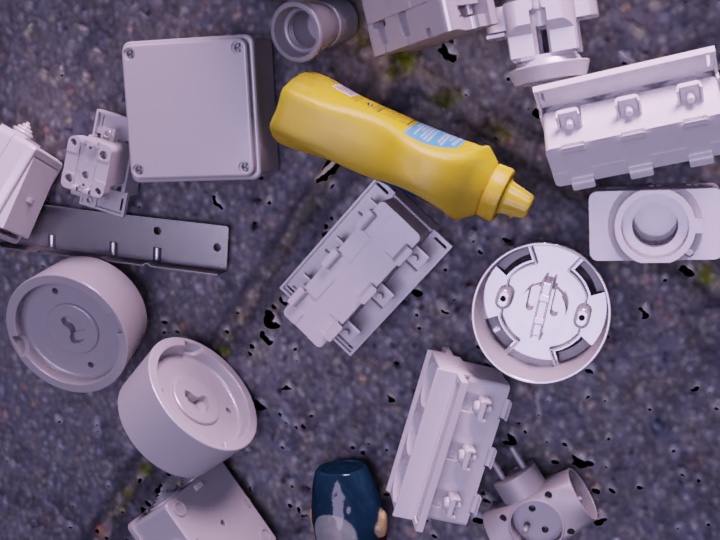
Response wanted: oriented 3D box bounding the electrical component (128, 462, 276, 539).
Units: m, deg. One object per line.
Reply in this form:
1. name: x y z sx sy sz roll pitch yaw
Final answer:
1. electrical component: -0.126 0.215 0.879 0.048 0.100 0.099 -36 88 31

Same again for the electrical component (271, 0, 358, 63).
1. electrical component: -0.031 -0.182 0.801 0.044 0.065 0.044 12 115 27

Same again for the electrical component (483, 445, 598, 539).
1. electrical component: 0.129 0.173 0.828 0.077 0.044 0.079 -32 89 18

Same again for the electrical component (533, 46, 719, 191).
1. electrical component: 0.189 -0.102 0.746 0.121 0.078 0.063 -11 52 17

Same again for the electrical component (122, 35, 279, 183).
1. electrical component: -0.124 -0.125 0.842 0.109 0.056 0.108 0 99 16

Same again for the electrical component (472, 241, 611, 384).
1. electrical component: 0.135 0.028 0.791 0.099 0.064 0.099 3 100 15

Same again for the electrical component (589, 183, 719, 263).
1. electrical component: 0.210 -0.034 0.764 0.089 0.056 0.050 -1 99 16

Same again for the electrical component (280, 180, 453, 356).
1. electrical component: 0.000 0.000 0.825 0.079 0.063 0.121 44 108 5

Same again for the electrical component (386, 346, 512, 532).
1. electrical component: 0.069 0.130 0.826 0.063 0.078 0.121 13 104 -9

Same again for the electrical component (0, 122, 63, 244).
1. electrical component: -0.290 -0.076 0.886 0.061 0.061 0.096 28 86 9

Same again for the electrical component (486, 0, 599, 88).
1. electrical component: 0.131 -0.162 0.764 0.078 0.058 0.057 -8 94 17

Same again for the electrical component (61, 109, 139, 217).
1. electrical component: -0.207 -0.085 0.869 0.042 0.064 0.081 16 103 12

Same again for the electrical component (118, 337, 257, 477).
1. electrical component: -0.143 0.115 0.864 0.060 0.108 0.108 -42 87 24

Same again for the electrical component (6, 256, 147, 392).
1. electrical component: -0.230 0.040 0.894 0.108 0.060 0.108 6 116 13

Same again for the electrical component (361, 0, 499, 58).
1. electrical component: 0.047 -0.191 0.766 0.089 0.050 0.055 -5 100 54
